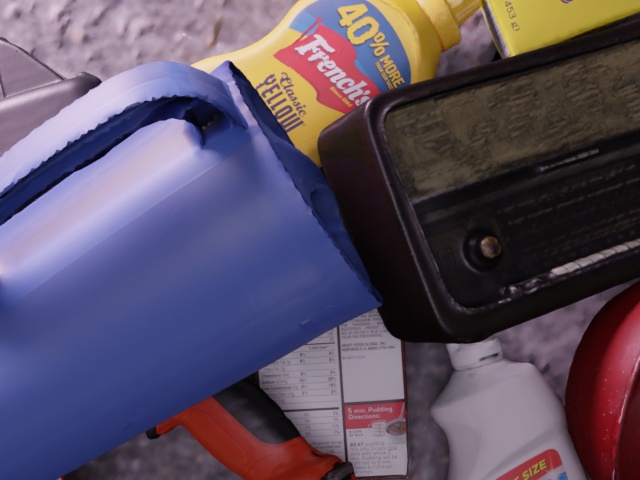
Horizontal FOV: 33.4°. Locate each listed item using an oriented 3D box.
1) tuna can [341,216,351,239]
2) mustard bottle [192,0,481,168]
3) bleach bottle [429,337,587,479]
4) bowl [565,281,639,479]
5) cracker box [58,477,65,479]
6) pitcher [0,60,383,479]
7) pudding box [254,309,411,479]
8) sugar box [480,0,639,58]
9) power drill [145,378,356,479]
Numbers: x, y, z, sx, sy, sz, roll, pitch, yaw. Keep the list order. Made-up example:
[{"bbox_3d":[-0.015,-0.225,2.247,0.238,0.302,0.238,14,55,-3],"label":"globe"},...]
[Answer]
[{"bbox_3d":[-0.004,0.001,0.607,0.086,0.086,0.034,-23,93,1],"label":"tuna can"},{"bbox_3d":[0.007,-0.093,0.618,0.191,0.058,0.096,-31,88,1],"label":"mustard bottle"},{"bbox_3d":[0.113,0.176,0.622,0.102,0.068,0.251,-16,89,-2],"label":"bleach bottle"},{"bbox_3d":[0.185,0.080,0.596,0.055,0.161,0.162,20,92,42],"label":"bowl"},{"bbox_3d":[-0.198,0.245,0.596,0.214,0.072,0.164,-32,91,19],"label":"cracker box"},{"bbox_3d":[-0.106,0.027,0.495,0.243,0.145,0.149,-32,98,5],"label":"pitcher"},{"bbox_3d":[0.007,0.086,0.633,0.090,0.039,0.113,-3,89,4],"label":"pudding box"},{"bbox_3d":[0.175,-0.175,0.619,0.176,0.048,0.093,-22,91,3],"label":"sugar box"},{"bbox_3d":[-0.086,0.114,0.603,0.184,0.057,0.188,-46,78,14],"label":"power drill"}]
